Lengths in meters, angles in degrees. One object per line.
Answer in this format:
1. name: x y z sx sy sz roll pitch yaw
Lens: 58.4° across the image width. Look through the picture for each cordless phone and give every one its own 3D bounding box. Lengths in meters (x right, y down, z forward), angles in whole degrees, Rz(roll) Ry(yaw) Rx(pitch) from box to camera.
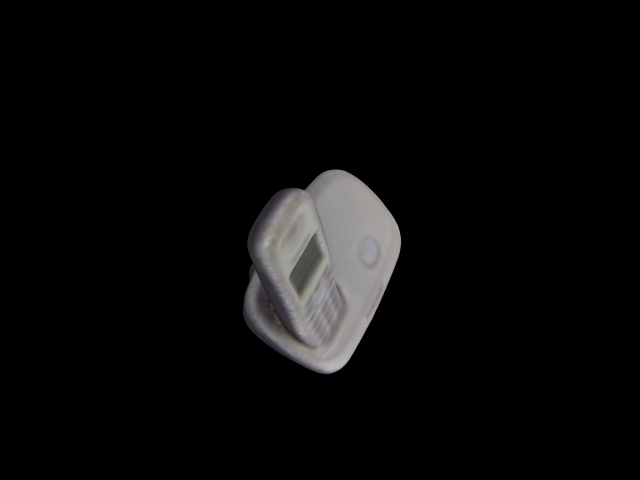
1. cordless phone: 0.004 0.001 0.400 0.094 0.185 0.148 22 65 11
